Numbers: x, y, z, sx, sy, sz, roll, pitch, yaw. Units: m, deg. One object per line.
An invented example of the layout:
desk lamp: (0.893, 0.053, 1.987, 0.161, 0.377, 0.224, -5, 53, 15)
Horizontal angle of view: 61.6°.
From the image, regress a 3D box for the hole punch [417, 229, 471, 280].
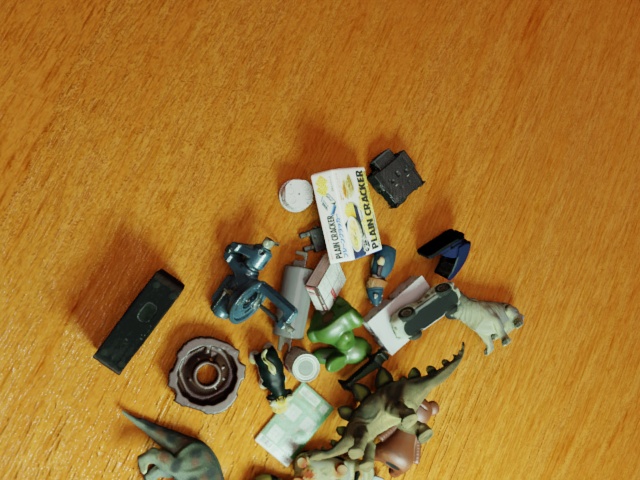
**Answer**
hole punch: (0.329, 0.036, 1.378, 0.116, 0.142, 0.092, -36, 97, -1)

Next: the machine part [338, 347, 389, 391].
machine part: (0.109, 0.315, 1.307, 0.139, 0.084, 0.039, -38, 64, -3)

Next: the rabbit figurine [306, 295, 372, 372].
rabbit figurine: (0.058, 0.246, 1.298, 0.159, 0.121, 0.170, -46, 116, -13)

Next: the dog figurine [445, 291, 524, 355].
dog figurine: (0.429, 0.181, 1.425, 0.190, 0.121, 0.172, 47, 42, 7)

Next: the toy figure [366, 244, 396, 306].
toy figure: (0.151, 0.089, 1.357, 0.064, 0.058, 0.154, 27, 77, -37)

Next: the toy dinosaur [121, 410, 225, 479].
toy dinosaur: (-0.280, 0.531, 1.192, 0.192, 0.131, 0.404, -21, 90, -28)

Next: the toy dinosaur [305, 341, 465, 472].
toy dinosaur: (0.175, 0.389, 1.273, 0.471, 0.199, 0.104, -25, 121, -8)

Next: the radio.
radio: (-0.386, 0.173, 1.158, 0.073, 0.131, 0.229, 36, 79, -10)

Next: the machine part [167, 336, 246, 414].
machine part: (-0.259, 0.306, 1.231, 0.179, 0.056, 0.179, 1, 87, -16)

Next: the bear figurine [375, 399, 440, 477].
bear figurine: (0.206, 0.474, 1.345, 0.120, 0.132, 0.196, 31, 57, -2)

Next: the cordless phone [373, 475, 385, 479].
cordless phone: (0.146, 0.684, 1.325, 0.146, 0.089, 0.184, 25, 77, -14)

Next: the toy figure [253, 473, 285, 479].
toy figure: (-0.080, 0.603, 1.262, 0.180, 0.082, 0.089, 13, 74, -11)

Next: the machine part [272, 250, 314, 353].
machine part: (-0.061, 0.147, 1.283, 0.079, 0.079, 0.243, 13, 84, -16)

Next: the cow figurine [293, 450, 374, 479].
cow figurine: (0.033, 0.549, 1.286, 0.195, 0.127, 0.085, 7, 86, -2)

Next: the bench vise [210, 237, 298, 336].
bench vise: (-0.133, 0.117, 1.219, 0.241, 0.128, 0.223, 38, 85, 22)

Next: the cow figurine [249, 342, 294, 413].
cow figurine: (-0.105, 0.328, 1.253, 0.068, 0.098, 0.167, -21, 91, -18)

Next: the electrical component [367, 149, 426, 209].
electrical component: (0.189, -0.164, 1.378, 0.115, 0.058, 0.134, -42, 100, -15)

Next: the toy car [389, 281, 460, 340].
toy car: (0.263, 0.174, 1.321, 0.202, 0.056, 0.073, -31, 113, -16)

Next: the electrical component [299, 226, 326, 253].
electrical component: (-0.003, -0.004, 1.334, 0.094, 0.021, 0.063, -16, 92, -16)
